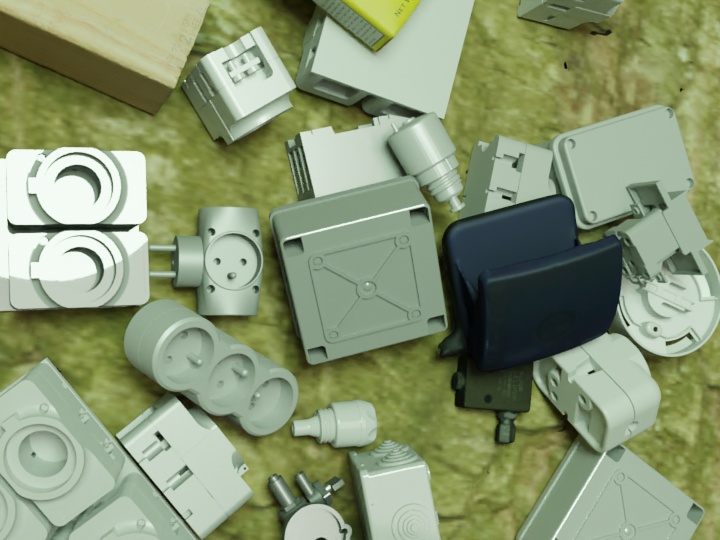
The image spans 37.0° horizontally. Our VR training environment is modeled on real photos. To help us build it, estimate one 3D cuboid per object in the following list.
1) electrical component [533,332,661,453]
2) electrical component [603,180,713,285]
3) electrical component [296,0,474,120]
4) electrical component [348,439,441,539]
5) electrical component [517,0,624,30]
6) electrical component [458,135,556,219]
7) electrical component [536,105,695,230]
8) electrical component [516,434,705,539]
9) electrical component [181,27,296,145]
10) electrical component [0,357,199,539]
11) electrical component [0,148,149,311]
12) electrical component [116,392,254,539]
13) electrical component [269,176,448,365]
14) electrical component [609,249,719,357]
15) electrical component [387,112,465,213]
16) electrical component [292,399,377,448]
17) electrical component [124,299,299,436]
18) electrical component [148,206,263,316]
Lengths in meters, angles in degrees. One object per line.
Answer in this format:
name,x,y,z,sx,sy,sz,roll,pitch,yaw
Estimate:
electrical component,0.186,0.087,0.838,0.059,0.095,0.053,-24,139,-18
electrical component,0.225,-0.025,0.823,0.064,0.042,0.081,-32,99,-15
electrical component,0.028,-0.213,0.817,0.105,0.060,0.186,17,82,-17
electrical component,0.027,0.176,0.779,0.048,0.100,0.099,-11,91,-6
electrical component,0.172,-0.228,0.850,0.056,0.089,0.050,10,84,-18
electrical component,0.116,-0.053,0.844,0.056,0.050,0.089,14,84,-17
electrical component,0.204,-0.082,0.871,0.113,0.057,0.078,-18,93,-18
electrical component,0.199,0.203,0.856,0.109,0.056,0.108,38,77,-13
electrical component,-0.085,-0.126,0.760,0.050,0.089,0.055,-33,98,-17
electrical component,-0.195,0.167,0.709,0.105,0.060,0.186,-37,99,2
electrical component,-0.239,-0.026,0.719,0.186,0.060,0.105,-2,88,-18
electrical component,-0.120,0.134,0.756,0.056,0.050,0.089,-40,100,-15
electrical component,0.000,0.000,0.769,0.109,0.056,0.108,-14,120,-6
electrical component,0.244,0.022,0.873,0.099,0.064,0.099,1,81,-7
electrical component,0.052,-0.078,0.780,0.040,0.040,0.078,-33,98,-17
electrical component,-0.020,0.115,0.799,0.061,0.035,0.035,-3,88,-16
electrical component,-0.111,0.064,0.751,0.138,0.074,0.052,38,80,-45
electrical component,-0.112,-0.006,0.769,0.079,0.044,0.077,1,87,-18
